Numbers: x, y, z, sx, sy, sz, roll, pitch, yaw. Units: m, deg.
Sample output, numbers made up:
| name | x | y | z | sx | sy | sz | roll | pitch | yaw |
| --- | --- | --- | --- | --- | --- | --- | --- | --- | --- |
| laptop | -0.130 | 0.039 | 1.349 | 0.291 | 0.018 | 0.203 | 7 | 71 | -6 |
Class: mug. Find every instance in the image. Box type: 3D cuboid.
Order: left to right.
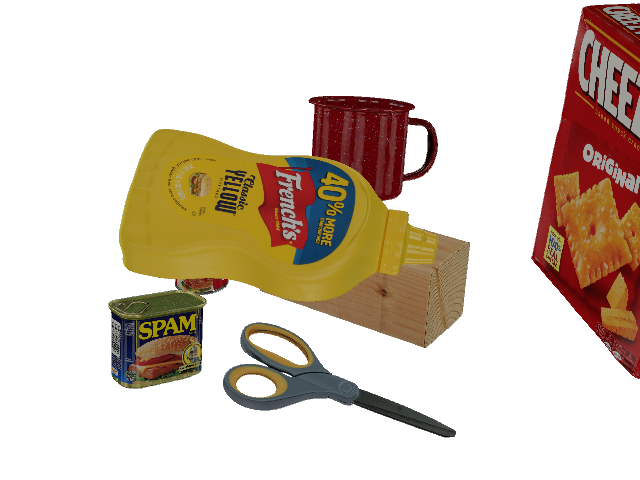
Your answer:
| name | x | y | z | sx | sy | sz | roll | pitch | yaw |
| --- | --- | --- | --- | --- | --- | --- | --- | --- | --- |
| mug | 0.046 | -0.081 | 0.940 | 0.117 | 0.081 | 0.093 | 1 | 14 | -11 |

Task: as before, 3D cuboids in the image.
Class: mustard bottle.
| name | x | y | z | sx | sy | sz | roll | pitch | yaw |
| --- | --- | --- | --- | --- | --- | --- | --- | --- | --- |
| mustard bottle | -0.022 | -0.011 | 0.669 | 0.191 | 0.096 | 0.058 | 10 | -34 | 3 |

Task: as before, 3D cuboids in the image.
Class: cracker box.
| name | x | y | z | sx | sy | sz | roll | pitch | yaw |
| --- | --- | --- | --- | --- | --- | --- | --- | --- | --- |
| cracker box | 0.225 | -0.036 | 0.743 | 0.072 | 0.214 | 0.164 | -6 | 33 | -16 |

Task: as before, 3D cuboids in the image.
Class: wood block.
| name | x | y | z | sx | sy | sz | roll | pitch | yaw |
| --- | --- | --- | --- | --- | --- | --- | --- | --- | --- |
| wood block | 0.043 | 0.029 | 1.137 | 0.206 | 0.091 | 0.090 | 18 | 30 | 28 |

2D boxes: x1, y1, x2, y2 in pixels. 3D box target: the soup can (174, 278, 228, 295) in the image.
| name | x | y | z | sx | sy | sz | roll | pitch | yaw |
| --- | --- | --- | --- | --- | --- | --- | --- | --- | --- |
| soup can | -0.151 | 0.007 | 1.327 | 0.068 | 0.102 | 0.068 | -1 | 25 | 0 |

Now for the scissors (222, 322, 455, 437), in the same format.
| name | x | y | z | sx | sy | sz | roll | pitch | yaw |
| --- | --- | --- | --- | --- | --- | --- | --- | --- | --- |
| scissors | 0.004 | 0.134 | 0.889 | 0.202 | 0.016 | 0.096 | 31 | 49 | 23 |

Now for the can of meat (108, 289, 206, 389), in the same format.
| name | x | y | z | sx | sy | sz | roll | pitch | yaw |
| --- | --- | --- | --- | --- | --- | --- | --- | --- | --- |
| can of meat | -0.174 | 0.105 | 1.142 | 0.101 | 0.084 | 0.058 | -8 | 19 | -35 |
